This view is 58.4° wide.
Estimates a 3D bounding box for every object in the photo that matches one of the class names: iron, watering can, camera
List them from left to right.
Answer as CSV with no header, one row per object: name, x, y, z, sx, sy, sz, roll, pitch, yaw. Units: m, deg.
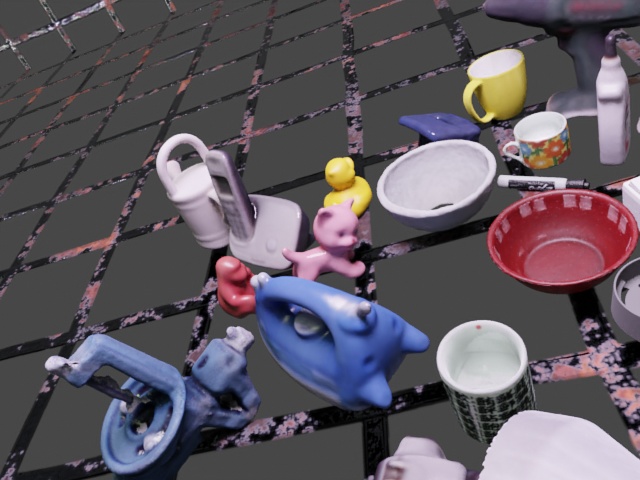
watering can,-0.208,-0.087,0.955,0.172,0.194,0.101,2,45,32
iron,-0.012,0.092,0.669,0.257,0.142,0.119,14,52,41
camera,0.112,0.234,0.459,0.136,0.101,0.143,-3,42,27

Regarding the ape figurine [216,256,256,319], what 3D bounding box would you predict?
ape figurine,-0.116,0.062,0.807,0.076,0.092,0.078,-9,40,21

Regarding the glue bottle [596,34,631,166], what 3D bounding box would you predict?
glue bottle,0.382,-0.186,0.749,0.037,0.173,0.078,1,44,31

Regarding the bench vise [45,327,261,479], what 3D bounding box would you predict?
bench vise,-0.178,0.153,0.625,0.121,0.220,0.208,9,49,37

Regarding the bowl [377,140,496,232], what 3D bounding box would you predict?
bowl,0.169,-0.065,0.809,0.167,0.075,0.167,-16,38,13

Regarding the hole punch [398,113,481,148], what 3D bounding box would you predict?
hole punch,0.191,-0.170,0.909,0.101,0.091,0.108,-33,37,-10

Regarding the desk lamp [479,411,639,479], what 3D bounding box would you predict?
desk lamp,0.211,0.208,0.338,0.202,0.214,0.118,10,49,38

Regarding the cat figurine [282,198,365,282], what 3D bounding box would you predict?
cat figurine,0.007,0.003,0.785,0.128,0.118,0.067,-29,37,-5

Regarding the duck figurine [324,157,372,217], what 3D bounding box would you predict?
duck figurine,0.034,-0.085,0.903,0.077,0.086,0.105,-2,43,29

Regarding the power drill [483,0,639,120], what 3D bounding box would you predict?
power drill,0.372,-0.286,0.846,0.228,0.209,0.076,-4,42,26

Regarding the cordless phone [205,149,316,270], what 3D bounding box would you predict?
cordless phone,-0.097,-0.048,0.851,0.147,0.185,0.094,9,49,38

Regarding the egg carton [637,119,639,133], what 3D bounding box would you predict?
egg carton,0.497,-0.157,0.735,0.149,0.070,0.107,18,55,43
